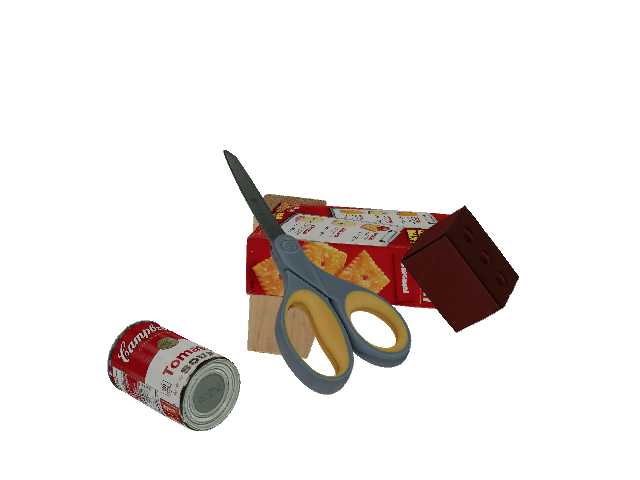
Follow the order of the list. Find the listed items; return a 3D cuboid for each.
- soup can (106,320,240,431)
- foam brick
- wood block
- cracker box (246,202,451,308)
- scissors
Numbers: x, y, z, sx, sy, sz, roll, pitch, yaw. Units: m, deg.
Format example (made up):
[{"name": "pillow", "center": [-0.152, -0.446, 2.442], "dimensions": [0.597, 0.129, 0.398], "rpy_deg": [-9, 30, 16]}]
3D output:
[{"name": "soup can", "center": [-0.128, 0.117, 0.927], "dimensions": [0.102, 0.068, 0.068], "rpy_deg": [20, 13, 40]}, {"name": "foam brick", "center": [0.113, 0.024, 0.862], "dimensions": [0.051, 0.078, 0.052], "rpy_deg": [-33, 10, 35]}, {"name": "wood block", "center": [-0.048, 0.049, 1.500], "dimensions": [0.090, 0.206, 0.090], "rpy_deg": [7, 22, 6]}, {"name": "cracker box", "center": [0.041, 0.015, 1.148], "dimensions": [0.214, 0.072, 0.164], "rpy_deg": [5, 15, 8]}, {"name": "scissors", "center": [-0.002, 0.014, 0.692], "dimensions": [0.096, 0.202, 0.016], "rpy_deg": [4, -44, -22]}]
